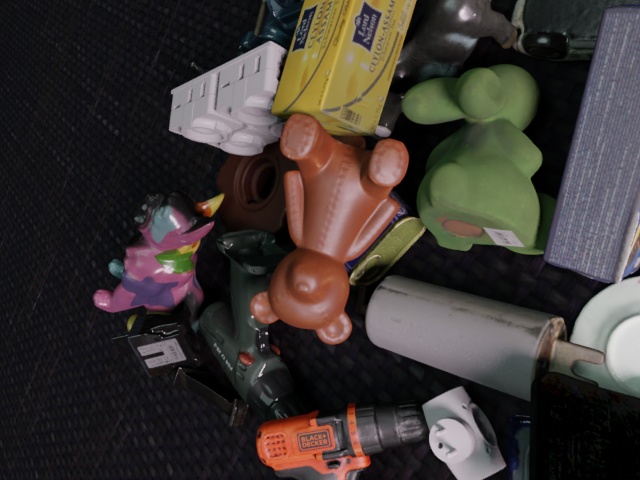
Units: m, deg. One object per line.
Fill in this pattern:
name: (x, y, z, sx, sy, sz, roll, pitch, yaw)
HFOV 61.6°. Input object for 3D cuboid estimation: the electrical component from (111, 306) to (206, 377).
electrical component: (-0.218, 0.135, 0.701, 0.119, 0.074, 0.048, -11, 29, 4)

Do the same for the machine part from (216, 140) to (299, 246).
machine part: (-0.068, -0.074, 0.712, 0.179, 0.056, 0.179, -10, 75, 40)

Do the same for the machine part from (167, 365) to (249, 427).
machine part: (-0.153, 0.202, 0.724, 0.139, 0.084, 0.039, 22, 73, 32)

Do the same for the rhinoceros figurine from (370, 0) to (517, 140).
rhinoceros figurine: (0.105, -0.175, 0.545, 0.190, 0.112, 0.073, -49, 57, 47)

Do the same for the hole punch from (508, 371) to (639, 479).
hole punch: (0.194, 0.172, 0.384, 0.116, 0.142, 0.092, 16, 137, 7)

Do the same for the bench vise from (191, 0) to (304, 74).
bench vise: (-0.026, -0.273, 0.659, 0.241, 0.128, 0.223, 12, 69, 59)

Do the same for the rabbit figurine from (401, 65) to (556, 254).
rabbit figurine: (0.143, -0.090, 0.491, 0.121, 0.159, 0.170, -1, 66, 50)

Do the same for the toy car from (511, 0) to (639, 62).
toy car: (0.261, -0.191, 0.457, 0.202, 0.056, 0.073, 20, 102, 42)

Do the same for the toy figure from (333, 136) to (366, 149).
toy figure: (0.023, -0.124, 0.644, 0.064, 0.058, 0.154, -29, 69, 39)

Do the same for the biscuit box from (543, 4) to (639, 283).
biscuit box: (0.236, -0.072, 0.416, 0.063, 0.059, 0.202, 23, 114, 41)

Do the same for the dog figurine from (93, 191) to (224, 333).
dog figurine: (-0.191, 0.033, 0.727, 0.219, 0.191, 0.108, -38, 22, 24)

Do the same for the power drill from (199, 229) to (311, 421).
power drill: (-0.067, 0.102, 0.639, 0.232, 0.086, 0.207, 33, 130, 45)

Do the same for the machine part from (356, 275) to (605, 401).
machine part: (0.130, 0.087, 0.499, 0.244, 0.079, 0.079, 12, 89, 40)

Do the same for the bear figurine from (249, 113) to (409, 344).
bear figurine: (0.000, -0.001, 0.512, 0.120, 0.132, 0.195, 21, 85, 8)

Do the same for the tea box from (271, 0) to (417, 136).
tea box: (0.025, -0.188, 0.507, 0.098, 0.068, 0.169, 14, 89, 55)
